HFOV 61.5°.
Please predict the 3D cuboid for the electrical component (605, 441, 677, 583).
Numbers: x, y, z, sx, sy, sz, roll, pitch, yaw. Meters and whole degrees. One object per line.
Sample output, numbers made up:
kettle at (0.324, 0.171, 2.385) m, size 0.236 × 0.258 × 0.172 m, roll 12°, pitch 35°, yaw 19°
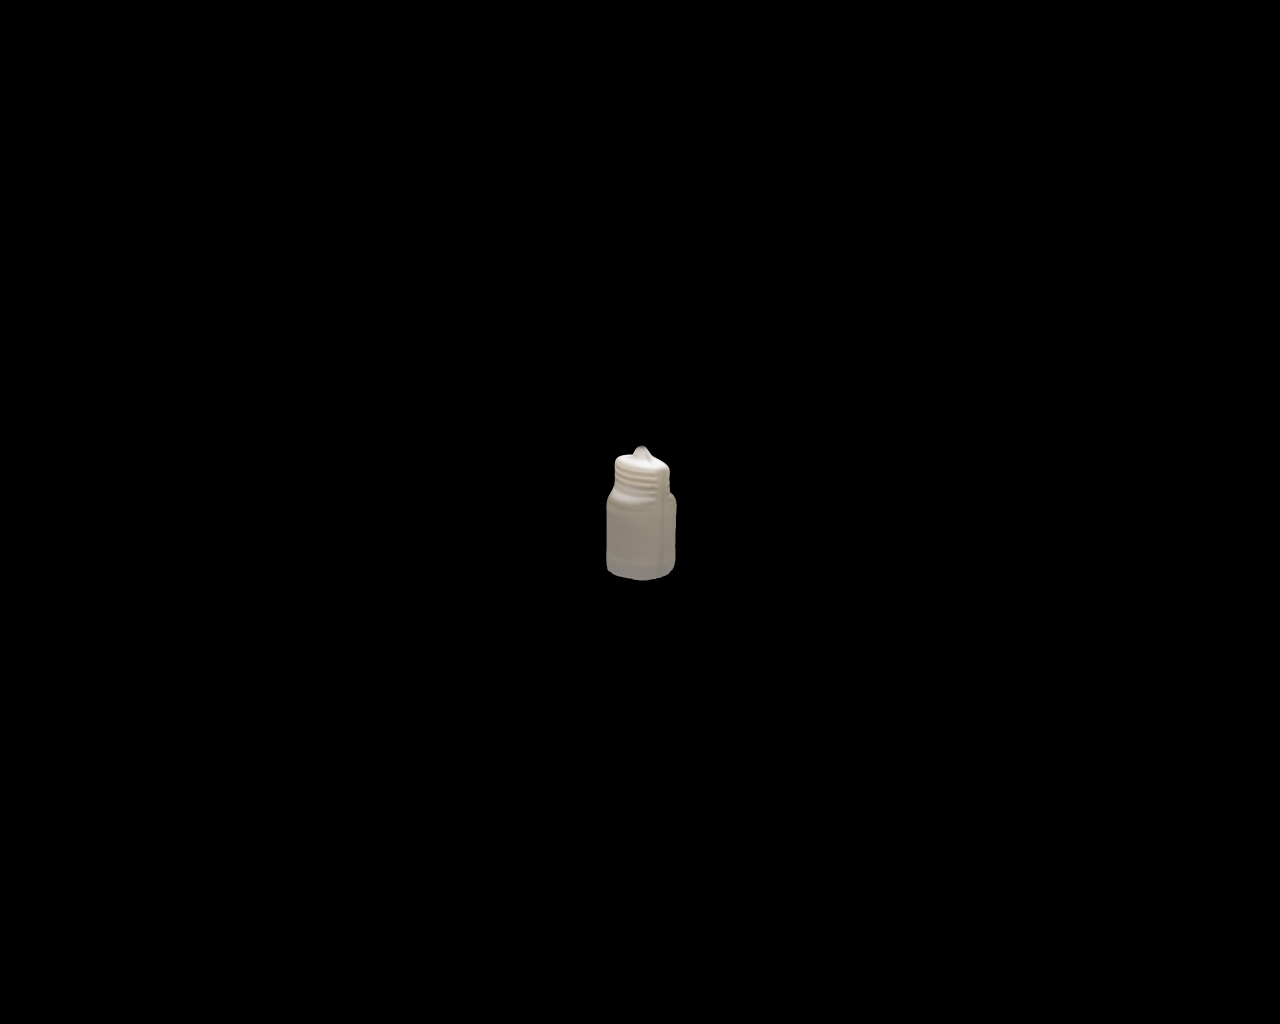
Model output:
electrical component at (0.001, -0.003, 0.650) m, size 0.043 × 0.080 × 0.043 m, roll 0°, pitch 18°, yaw 0°
